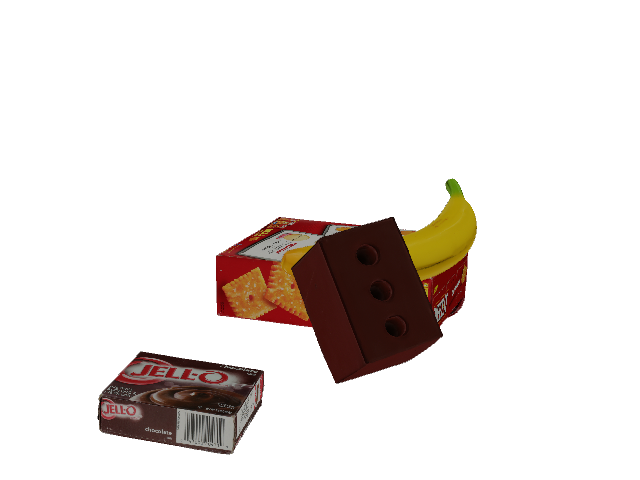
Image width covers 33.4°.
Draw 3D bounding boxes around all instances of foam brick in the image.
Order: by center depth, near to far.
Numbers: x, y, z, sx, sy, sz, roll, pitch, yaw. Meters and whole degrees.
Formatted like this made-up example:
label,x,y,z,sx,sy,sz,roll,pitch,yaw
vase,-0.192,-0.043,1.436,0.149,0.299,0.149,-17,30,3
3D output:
label,x,y,z,sx,sy,sz,roll,pitch,yaw
foam brick,0.026,0.036,0.620,0.052,0.078,0.051,-16,-13,-27

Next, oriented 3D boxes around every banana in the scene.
label,x,y,z,sx,sy,sz,roll,pitch,yaw
banana,0.061,0.006,0.826,0.197,0.037,0.070,-22,45,-39

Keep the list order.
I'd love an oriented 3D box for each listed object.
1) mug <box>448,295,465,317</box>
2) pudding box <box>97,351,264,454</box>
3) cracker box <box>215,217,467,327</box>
label,x,y,z,sx,sy,sz,roll,pitch,yaw
mug,0.114,0.066,1.268,0.117,0.081,0.093,1,23,-8
pudding box,-0.110,0.129,0.862,0.113,0.039,0.090,9,19,9
cracker box,0.026,0.036,1.060,0.214,0.072,0.164,6,16,19
